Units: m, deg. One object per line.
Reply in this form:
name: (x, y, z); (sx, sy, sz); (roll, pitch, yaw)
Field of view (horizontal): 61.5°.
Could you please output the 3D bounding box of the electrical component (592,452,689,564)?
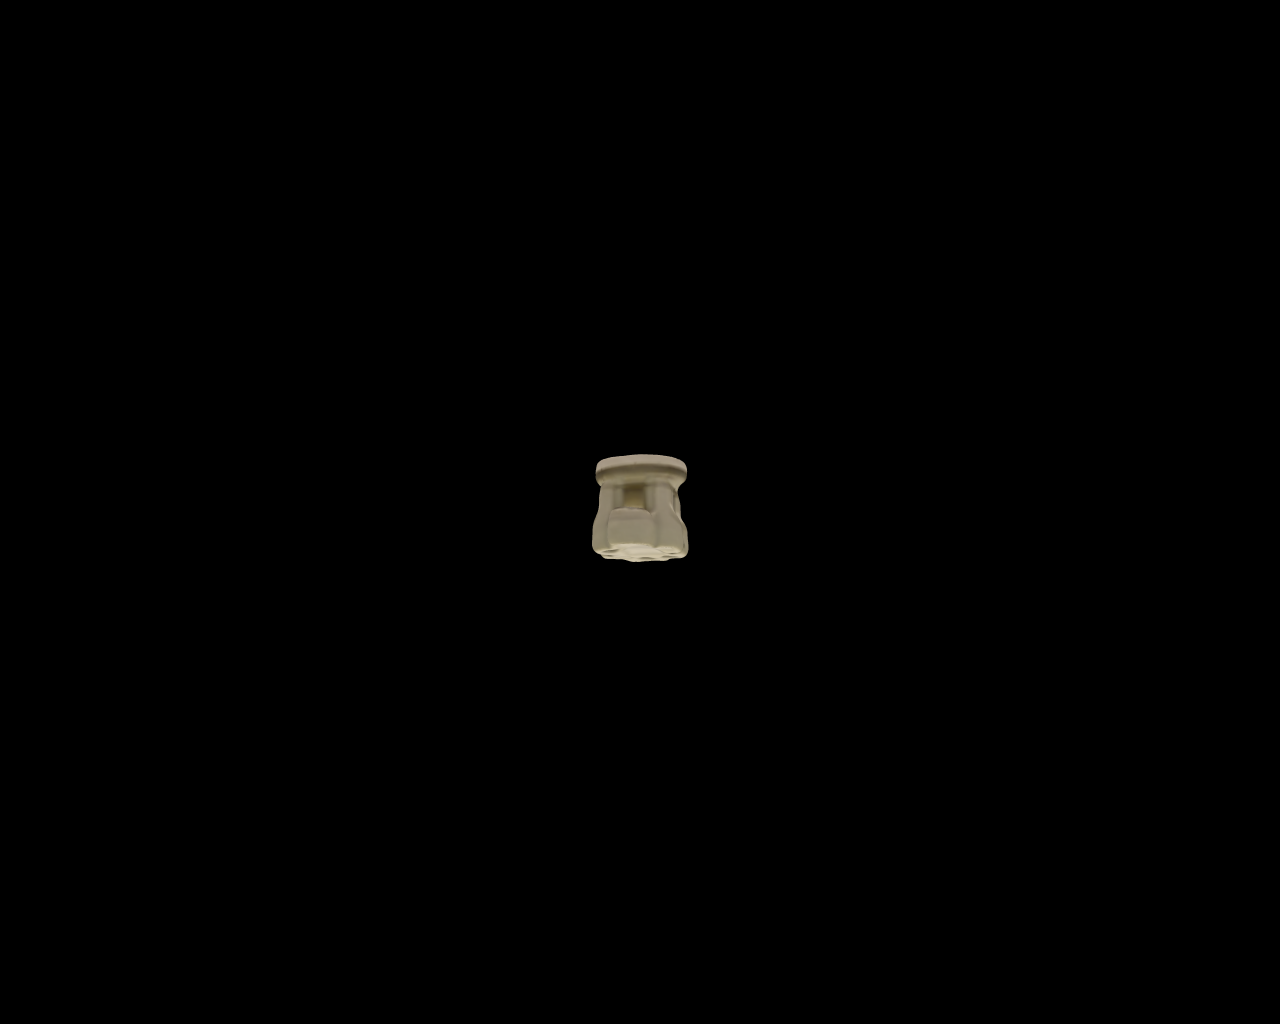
electrical component: (0.001, -0.003, 0.650); (0.058, 0.057, 0.078); (-2, -12, 11)
